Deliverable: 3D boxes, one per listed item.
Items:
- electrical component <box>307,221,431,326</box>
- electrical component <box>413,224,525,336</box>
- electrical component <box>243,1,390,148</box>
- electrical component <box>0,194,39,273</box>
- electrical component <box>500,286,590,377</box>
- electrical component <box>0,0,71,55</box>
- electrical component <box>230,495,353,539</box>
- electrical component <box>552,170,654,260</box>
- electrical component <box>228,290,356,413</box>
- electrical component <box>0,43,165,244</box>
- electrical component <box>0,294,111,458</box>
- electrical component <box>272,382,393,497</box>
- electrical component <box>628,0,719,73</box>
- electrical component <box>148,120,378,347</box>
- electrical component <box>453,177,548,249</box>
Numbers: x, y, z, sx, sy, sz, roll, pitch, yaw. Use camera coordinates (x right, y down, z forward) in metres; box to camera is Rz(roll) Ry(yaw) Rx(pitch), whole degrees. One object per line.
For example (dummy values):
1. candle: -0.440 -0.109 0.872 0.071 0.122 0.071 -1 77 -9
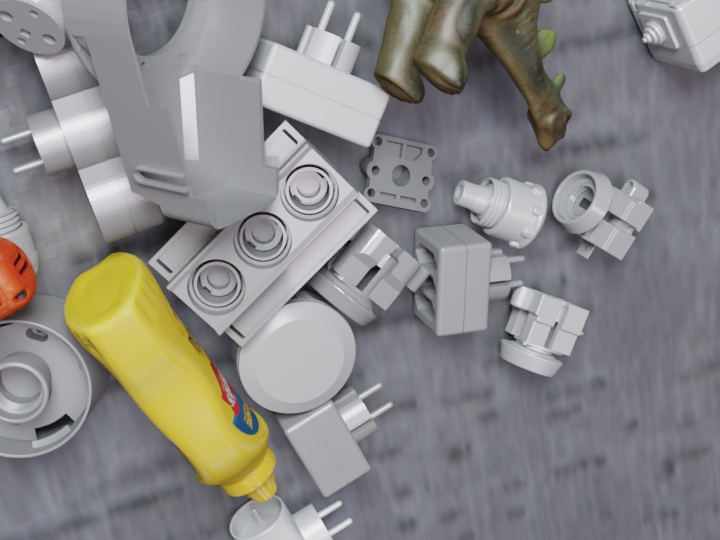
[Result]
1. electrical component: 0.000 0.000 0.722 0.078 0.058 0.057 39 91 -26
2. electrical component: 0.082 0.004 0.760 0.077 0.047 0.065 -6 111 -18
3. electrical component: -0.023 -0.128 0.671 0.083 0.047 0.075 19 99 -26
4. electrical component: -0.216 -0.023 0.645 0.035 0.035 0.061 -15 111 -15
5. electrical component: 0.133 0.046 0.797 0.066 0.048 0.055 19 95 -26
6. electrical component: -0.166 -0.149 0.573 0.045 0.045 0.055 33 57 -27
7. electrical component: -0.043 0.197 0.787 0.079 0.043 0.077 -31 117 -8
8. electrical component: 0.173 -0.042 0.779 0.055 0.048 0.066 26 99 -34
9. electrical component: -0.047 0.052 0.727 0.080 0.051 0.080 -7 112 -18
10. electrical component: -0.172 -0.078 0.630 0.074 0.052 0.138 -21 116 -12
11. electrical component: -0.210 0.067 0.678 0.099 0.064 0.099 -2 105 -6
12. electrical component: -0.013 0.108 0.763 0.077 0.047 0.065 -31 117 -7
13. electrical component: 0.237 -0.177 0.742 0.096 0.062 0.061 -36 118 -5
14. electrical component: -0.061 -0.024 0.676 0.079 0.063 0.121 44 97 -12
15. electrical component: 0.096 -0.045 0.750 0.062 0.048 0.048 18 102 -18
